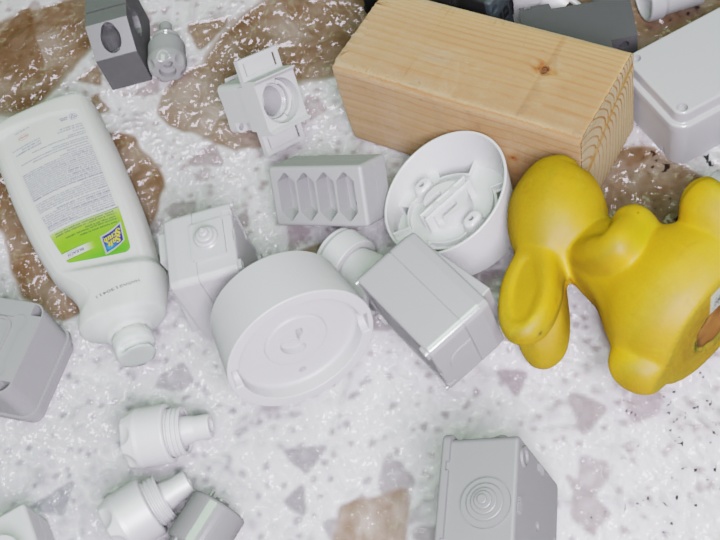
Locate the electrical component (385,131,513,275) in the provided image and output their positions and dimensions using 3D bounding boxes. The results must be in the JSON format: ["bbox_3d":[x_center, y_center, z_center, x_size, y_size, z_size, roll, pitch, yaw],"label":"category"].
[{"bbox_3d":[0.068,-0.045,0.788,0.099,0.064,0.099,-15,48,17],"label":"electrical component"}]

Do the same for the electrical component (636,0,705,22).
[{"bbox_3d":[0.253,-0.227,0.876,0.046,0.040,0.040,-15,56,-2],"label":"electrical component"}]

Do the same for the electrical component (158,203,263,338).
[{"bbox_3d":[-0.109,-0.001,0.789,0.061,0.096,0.061,-16,56,5],"label":"electrical component"}]

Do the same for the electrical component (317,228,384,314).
[{"bbox_3d":[0.000,0.000,0.792,0.055,0.045,0.045,36,73,30],"label":"electrical component"}]

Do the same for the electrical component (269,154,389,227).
[{"bbox_3d":[-0.013,-0.067,0.834,0.083,0.047,0.076,2,20,31],"label":"electrical component"}]

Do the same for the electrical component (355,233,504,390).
[{"bbox_3d":[0.046,0.021,0.730,0.061,0.061,0.096,-41,57,-6],"label":"electrical component"}]

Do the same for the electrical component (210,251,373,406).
[{"bbox_3d":[-0.052,0.036,0.749,0.108,0.108,0.060,-30,50,-5],"label":"electrical component"}]

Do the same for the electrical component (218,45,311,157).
[{"bbox_3d":[-0.081,-0.138,0.884,0.042,0.081,0.064,-31,24,-35],"label":"electrical component"}]

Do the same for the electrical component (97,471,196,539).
[{"bbox_3d":[-0.142,0.160,0.728,0.062,0.043,0.043,-31,56,-8],"label":"electrical component"}]

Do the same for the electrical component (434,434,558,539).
[{"bbox_3d":[0.084,0.154,0.642,0.048,0.099,0.099,-8,56,25],"label":"electrical component"}]

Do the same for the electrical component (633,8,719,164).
[{"bbox_3d":[0.264,-0.143,0.809,0.113,0.057,0.078,-28,56,-4],"label":"electrical component"}]

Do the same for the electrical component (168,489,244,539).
[{"bbox_3d":[-0.109,0.182,0.707,0.040,0.040,0.078,22,66,25],"label":"electrical component"}]

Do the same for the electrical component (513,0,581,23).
[{"bbox_3d":[0.157,-0.231,0.892,0.077,0.065,0.047,38,71,0],"label":"electrical component"}]

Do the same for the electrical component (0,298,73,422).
[{"bbox_3d":[-0.285,0.066,0.816,0.113,0.057,0.078,7,60,18],"label":"electrical component"}]

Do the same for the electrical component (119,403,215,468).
[{"bbox_3d":[-0.134,0.114,0.755,0.062,0.043,0.043,-11,56,6],"label":"electrical component"}]

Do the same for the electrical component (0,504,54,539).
[{"bbox_3d":[-0.231,0.198,0.707,0.047,0.075,0.083,-30,56,-5],"label":"electrical component"}]

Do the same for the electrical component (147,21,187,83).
[{"bbox_3d":[-0.174,-0.200,0.970,0.035,0.035,0.061,-14,53,5],"label":"electrical component"}]

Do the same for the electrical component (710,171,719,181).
[{"bbox_3d":[0.267,-0.040,0.750,0.055,0.045,0.045,24,67,26],"label":"electrical component"}]
